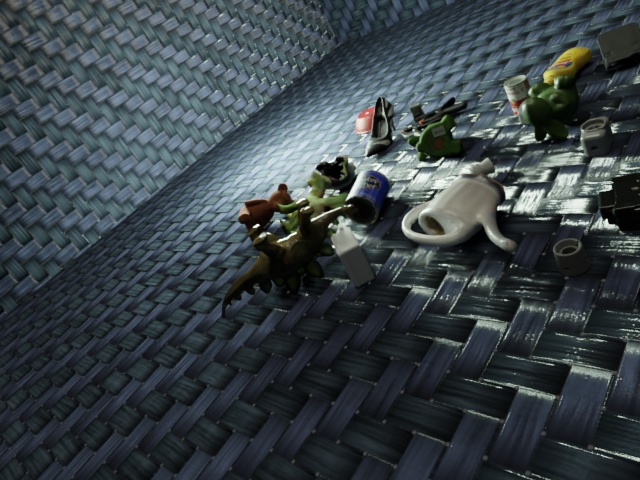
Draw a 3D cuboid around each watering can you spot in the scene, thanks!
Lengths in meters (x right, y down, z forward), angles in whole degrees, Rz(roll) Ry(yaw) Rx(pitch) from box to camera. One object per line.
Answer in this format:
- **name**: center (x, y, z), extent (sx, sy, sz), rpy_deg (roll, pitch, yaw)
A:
- **watering can**: center (0.338, -0.055, 1.157), extent (0.227, 0.102, 0.349), rpy_deg (-42, 27, -22)

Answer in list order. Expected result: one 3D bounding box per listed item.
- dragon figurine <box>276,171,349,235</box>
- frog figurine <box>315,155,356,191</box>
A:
- **dragon figurine**: center (0.005, -0.079, 1.571), extent (0.242, 0.119, 0.420), rpy_deg (-23, 41, 2)
- **frog figurine**: center (0.060, -0.226, 1.788), extent (0.137, 0.123, 0.158), rpy_deg (-40, -10, 1)
